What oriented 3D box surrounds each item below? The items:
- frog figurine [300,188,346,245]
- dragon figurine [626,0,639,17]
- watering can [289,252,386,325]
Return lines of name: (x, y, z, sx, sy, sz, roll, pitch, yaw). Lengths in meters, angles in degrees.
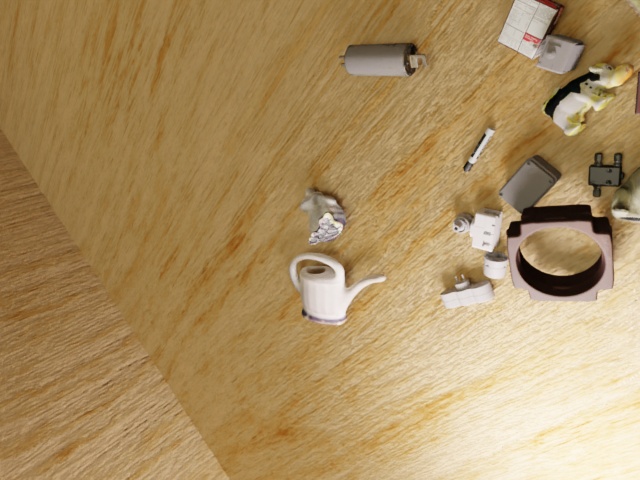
frog figurine: (0.005, -0.076, 1.516, 0.163, 0.123, 0.134, -110, 24, -47)
dragon figurine: (0.468, -0.552, 0.961, 0.242, 0.123, 0.408, -6, 103, 59)
watering can: (0.043, 0.156, 1.546, 0.349, 0.105, 0.221, 12, 115, 36)
